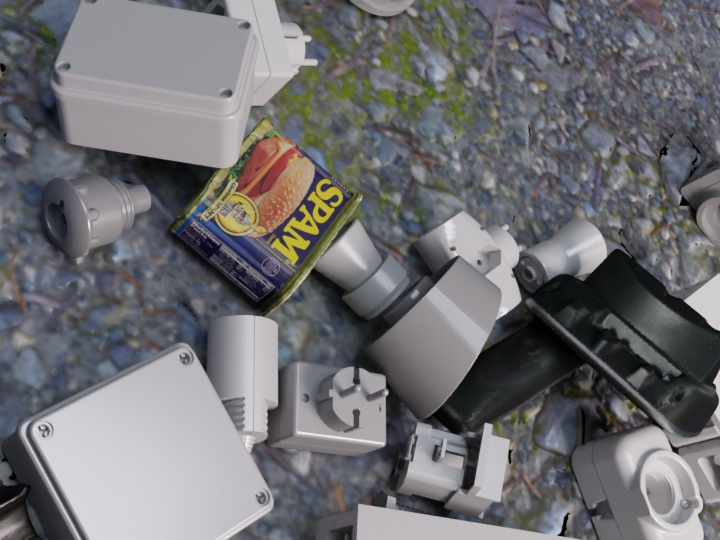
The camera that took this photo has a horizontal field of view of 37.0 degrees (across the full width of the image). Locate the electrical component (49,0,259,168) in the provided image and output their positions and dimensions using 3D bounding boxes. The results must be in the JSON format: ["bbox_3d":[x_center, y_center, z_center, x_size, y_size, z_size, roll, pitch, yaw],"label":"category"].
[{"bbox_3d":[-0.123,-0.115,0.653,0.113,0.057,0.078,9,54,-1],"label":"electrical component"}]

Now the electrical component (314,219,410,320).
[{"bbox_3d":[0.000,0.000,0.721,0.055,0.045,0.045,47,55,-8],"label":"electrical component"}]

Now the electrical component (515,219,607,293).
[{"bbox_3d":[0.150,-0.008,0.820,0.065,0.044,0.044,-25,86,-31],"label":"electrical component"}]

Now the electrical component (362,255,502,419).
[{"bbox_3d":[0.050,0.040,0.706,0.064,0.099,0.099,45,55,-1],"label":"electrical component"}]

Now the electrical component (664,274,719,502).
[{"bbox_3d":[0.274,0.094,0.843,0.089,0.062,0.150,-30,88,-36],"label":"electrical component"}]

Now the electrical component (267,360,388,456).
[{"bbox_3d":[-0.011,0.082,0.662,0.066,0.077,0.047,12,66,-28],"label":"electrical component"}]

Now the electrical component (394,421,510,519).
[{"bbox_3d":[0.058,0.127,0.693,0.064,0.081,0.042,16,61,-1],"label":"electrical component"}]

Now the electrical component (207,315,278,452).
[{"bbox_3d":[-0.071,0.072,0.650,0.043,0.043,0.081,10,67,-28],"label":"electrical component"}]

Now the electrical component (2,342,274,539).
[{"bbox_3d":[-0.122,0.113,0.595,0.109,0.056,0.108,-27,87,-36],"label":"electrical component"}]

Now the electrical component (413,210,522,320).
[{"bbox_3d":[0.089,-0.007,0.780,0.079,0.043,0.077,-34,91,-36],"label":"electrical component"}]

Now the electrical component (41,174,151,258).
[{"bbox_3d":[-0.155,-0.036,0.642,0.062,0.048,0.048,-22,84,-43],"label":"electrical component"}]

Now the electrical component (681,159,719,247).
[{"bbox_3d":[0.333,-0.056,0.945,0.089,0.050,0.056,49,54,-6],"label":"electrical component"}]

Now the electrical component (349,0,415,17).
[{"bbox_3d":[0.019,-0.240,0.823,0.080,0.051,0.080,12,65,-28],"label":"electrical component"}]

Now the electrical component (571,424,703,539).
[{"bbox_3d":[0.202,0.163,0.773,0.054,0.059,0.095,-13,79,-35],"label":"electrical component"}]

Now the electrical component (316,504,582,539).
[{"bbox_3d":[0.062,0.215,0.666,0.186,0.060,0.105,15,64,-26],"label":"electrical component"}]

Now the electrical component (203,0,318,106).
[{"bbox_3d":[-0.064,-0.152,0.740,0.077,0.047,0.065,-6,75,-35],"label":"electrical component"}]
